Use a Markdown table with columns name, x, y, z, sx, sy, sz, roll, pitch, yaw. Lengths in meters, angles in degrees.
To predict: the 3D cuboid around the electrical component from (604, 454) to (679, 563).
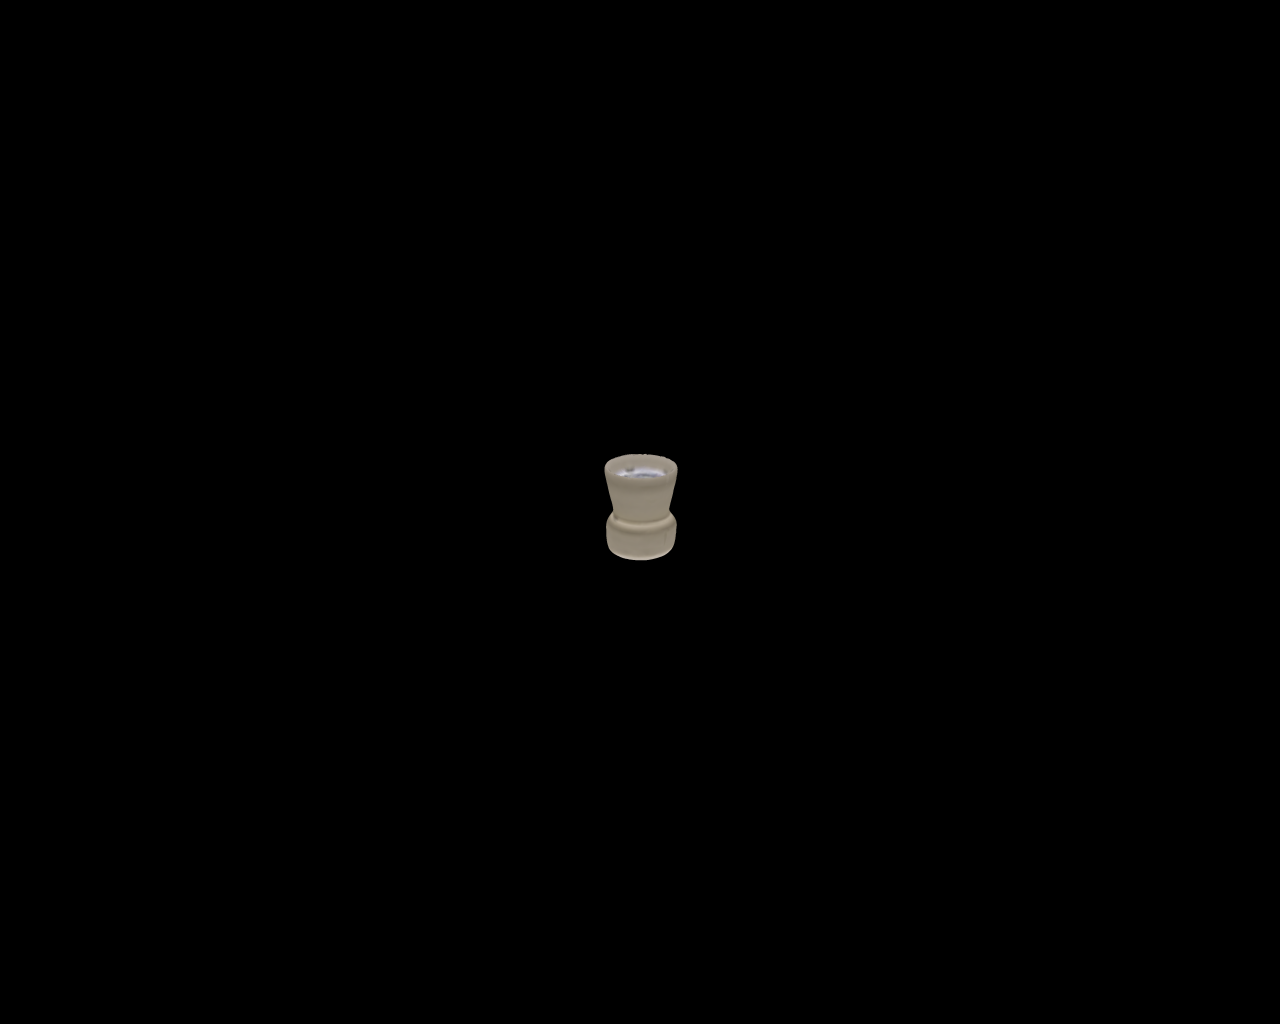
| name | x | y | z | sx | sy | sz | roll | pitch | yaw |
| --- | --- | --- | --- | --- | --- | --- | --- | --- | --- |
| electrical component | 0.001 | -0.003 | 0.650 | 0.045 | 0.055 | 0.045 | 0 | 22 | 0 |
